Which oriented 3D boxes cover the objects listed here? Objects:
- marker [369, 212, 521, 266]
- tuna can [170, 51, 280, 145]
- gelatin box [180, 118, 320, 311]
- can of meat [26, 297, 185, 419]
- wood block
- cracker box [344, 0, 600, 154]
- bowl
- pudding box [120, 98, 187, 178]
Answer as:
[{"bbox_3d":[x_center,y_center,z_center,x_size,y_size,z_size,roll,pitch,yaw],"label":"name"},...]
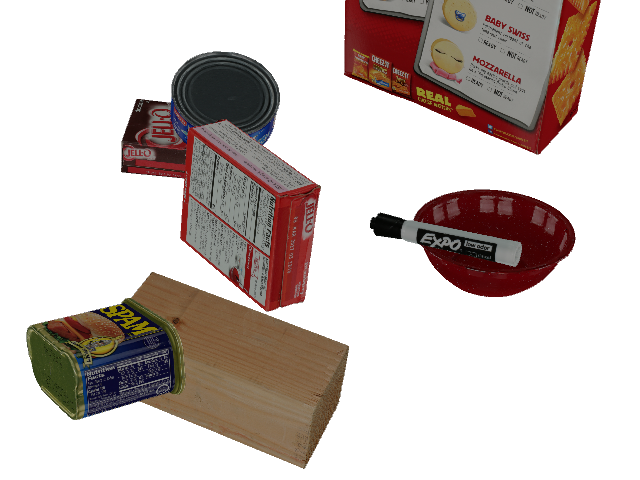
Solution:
[{"bbox_3d":[0.095,-0.002,0.824,0.121,0.020,0.020,13,6,25],"label":"marker"},{"bbox_3d":[-0.077,-0.108,0.850,0.086,0.086,0.034,0,-33,-11],"label":"tuna can"},{"bbox_3d":[-0.040,-0.015,0.585,0.030,0.073,0.089,-18,40,-36],"label":"gelatin box"},{"bbox_3d":[-0.162,0.087,0.797,0.083,0.057,0.102,-13,21,-32],"label":"can of meat"},{"bbox_3d":[-0.088,0.120,1.004,0.206,0.090,0.090,20,44,13],"label":"wood block"},{"bbox_3d":[0.101,-0.182,0.702,0.164,0.214,0.072,27,50,25],"label":"cracker box"},{"bbox_3d":[0.172,0.009,1.080,0.162,0.055,0.162,0,32,0],"label":"bowl"},{"bbox_3d":[-0.148,-0.101,1.068,0.090,0.039,0.113,6,27,-5],"label":"pudding box"}]
